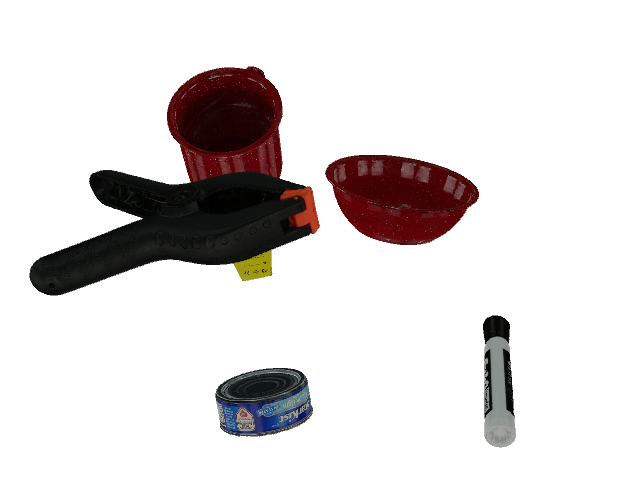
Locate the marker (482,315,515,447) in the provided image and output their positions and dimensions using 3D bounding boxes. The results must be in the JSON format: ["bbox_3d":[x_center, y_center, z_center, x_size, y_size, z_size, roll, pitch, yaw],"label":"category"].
[{"bbox_3d":[0.116,0.088,0.700,0.020,0.020,0.121,0,31,8],"label":"marker"}]

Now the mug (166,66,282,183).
[{"bbox_3d":[-0.071,-0.092,0.890,0.093,0.117,0.081,12,-31,11],"label":"mug"}]

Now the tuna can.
[{"bbox_3d":[-0.051,0.145,0.966,0.086,0.034,0.086,-8,12,2],"label":"tuna can"}]

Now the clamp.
[{"bbox_3d":[-0.090,-0.006,0.646,0.172,0.039,0.120,-1,40,23],"label":"clamp"}]

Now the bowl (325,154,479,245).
[{"bbox_3d":[0.082,-0.038,1.118,0.162,0.055,0.162,6,23,-3],"label":"bowl"}]

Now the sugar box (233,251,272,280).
[{"bbox_3d":[-0.093,-0.049,1.320,0.048,0.176,0.093,-11,25,-15],"label":"sugar box"}]
